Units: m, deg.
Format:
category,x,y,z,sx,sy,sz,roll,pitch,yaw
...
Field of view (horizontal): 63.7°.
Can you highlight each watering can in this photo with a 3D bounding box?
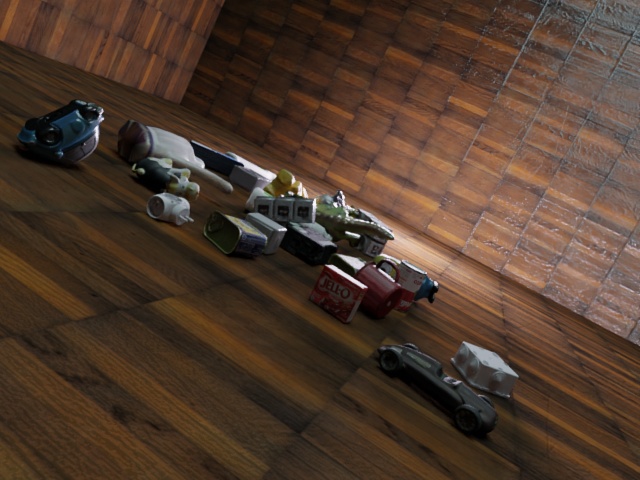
category,x,y,z,sx,sy,sz,roll,pitch,yaw
watering can,-0.390,-0.219,1.350,0.352,0.103,0.223,34,14,38

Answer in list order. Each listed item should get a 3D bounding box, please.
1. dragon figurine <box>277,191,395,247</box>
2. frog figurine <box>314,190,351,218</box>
category,x,y,z,sx,sy,sz,roll,pitch,yaw
dragon figurine,0.004,-0.073,1.459,0.241,0.123,0.411,20,-4,-34
frog figurine,0.013,-0.098,1.781,0.159,0.125,0.135,-8,-37,38
